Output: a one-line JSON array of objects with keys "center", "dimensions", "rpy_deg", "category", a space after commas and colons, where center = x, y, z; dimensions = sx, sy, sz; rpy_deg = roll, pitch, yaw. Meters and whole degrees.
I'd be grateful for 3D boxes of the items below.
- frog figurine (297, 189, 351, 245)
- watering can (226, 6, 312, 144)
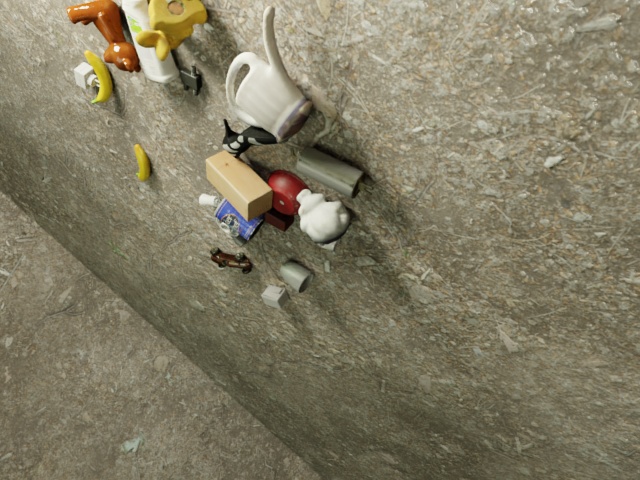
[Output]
[{"center": [0.004, -0.072, 1.435], "dimensions": [0.136, 0.125, 0.158], "rpy_deg": [-24, 107, 17], "category": "frog figurine"}, {"center": [-0.111, -0.359, 1.205], "dimensions": [0.224, 0.106, 0.342], "rpy_deg": [41, 147, -5], "category": "watering can"}]
